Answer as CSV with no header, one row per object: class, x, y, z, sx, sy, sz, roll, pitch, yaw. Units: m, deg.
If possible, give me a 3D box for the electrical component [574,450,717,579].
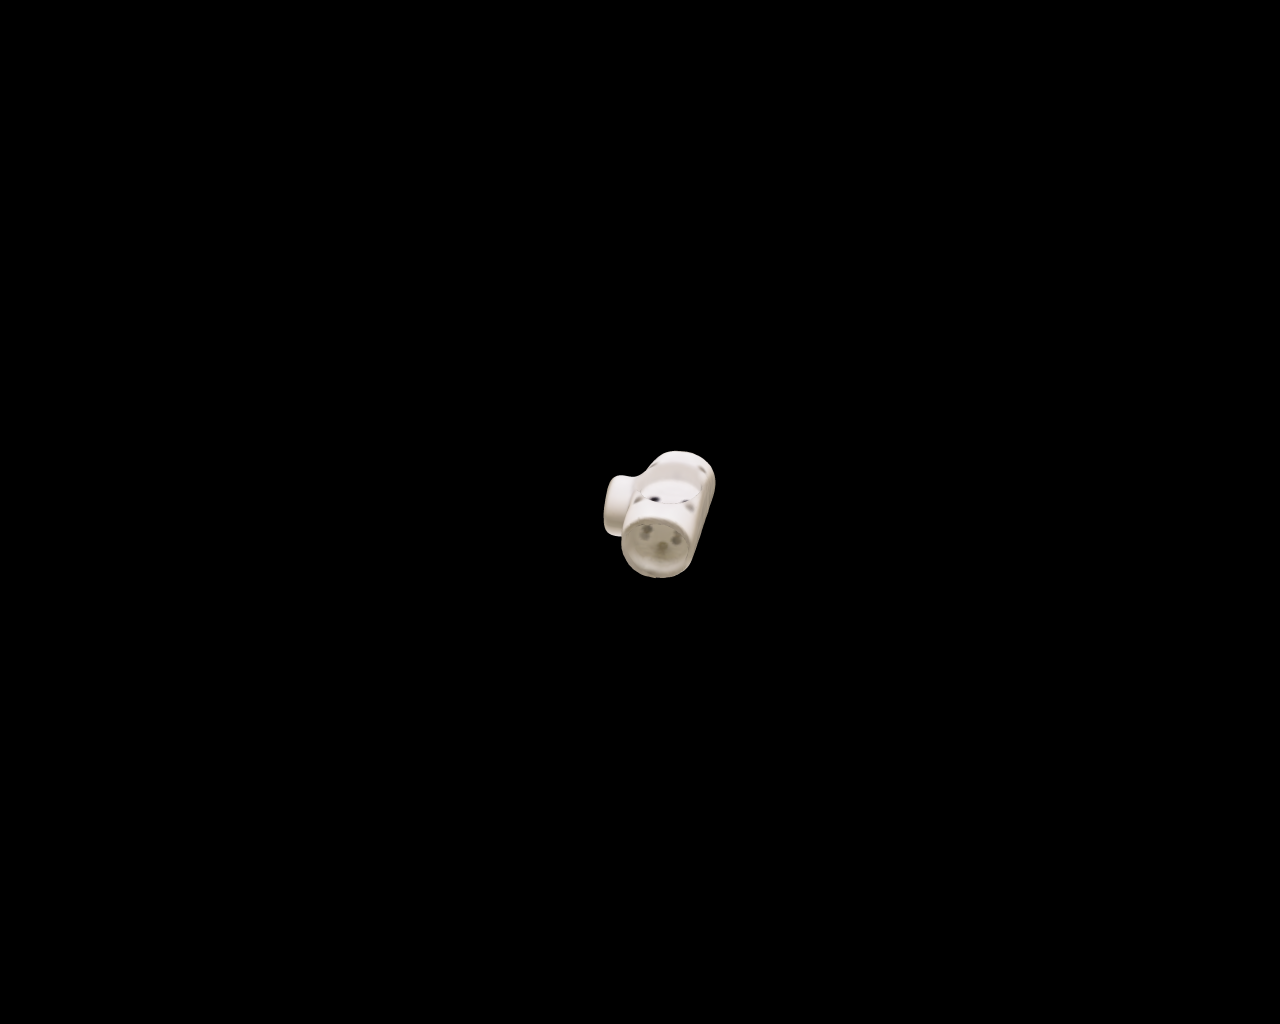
electrical component,0.001,-0.003,0.650,0.079,0.044,0.077,8,36,11
